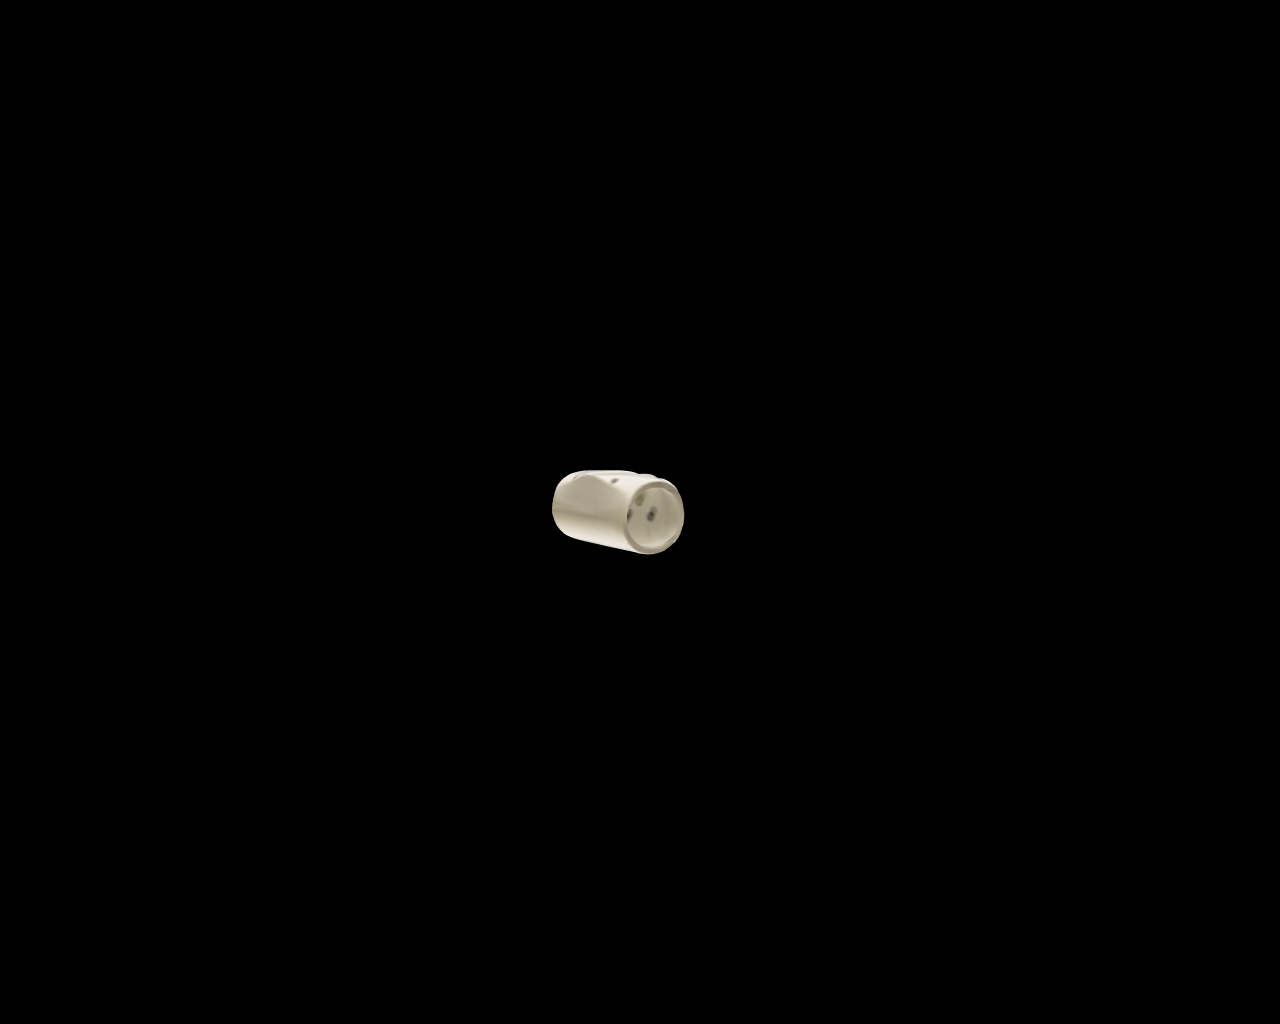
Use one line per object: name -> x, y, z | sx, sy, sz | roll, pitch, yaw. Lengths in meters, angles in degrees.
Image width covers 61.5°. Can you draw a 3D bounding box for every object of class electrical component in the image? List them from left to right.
electrical component -> 0.001, -0.003, 0.650 | 0.079, 0.043, 0.077 | -5, 9, -35
